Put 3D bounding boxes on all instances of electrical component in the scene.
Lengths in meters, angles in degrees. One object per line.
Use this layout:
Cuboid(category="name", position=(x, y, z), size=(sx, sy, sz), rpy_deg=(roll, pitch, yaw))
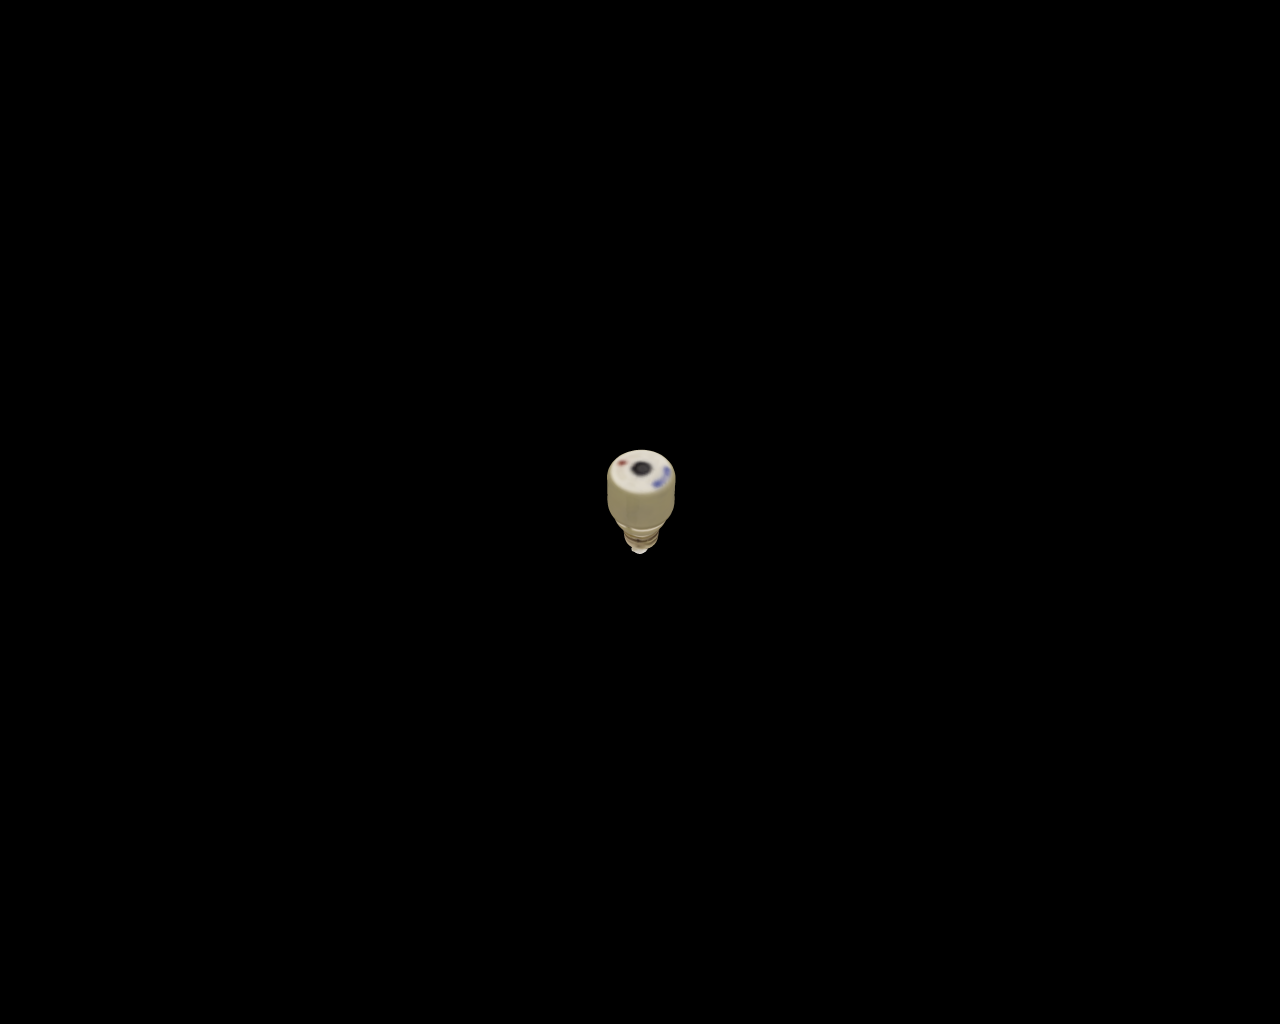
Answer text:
Cuboid(category="electrical component", position=(0.001, -0.003, 0.650), size=(0.040, 0.040, 0.078), rpy_deg=(0, -43, 0))
